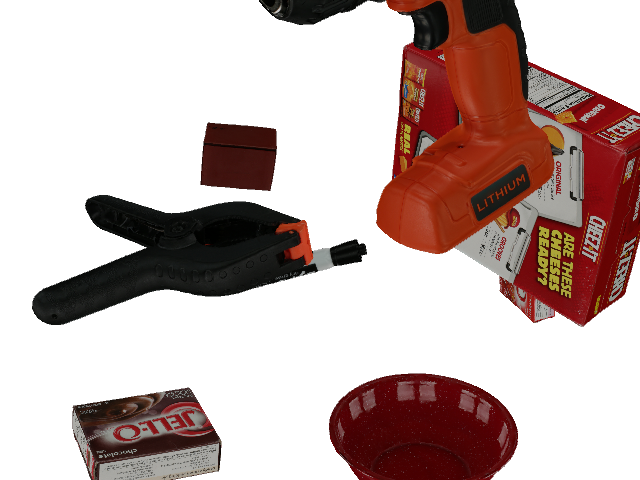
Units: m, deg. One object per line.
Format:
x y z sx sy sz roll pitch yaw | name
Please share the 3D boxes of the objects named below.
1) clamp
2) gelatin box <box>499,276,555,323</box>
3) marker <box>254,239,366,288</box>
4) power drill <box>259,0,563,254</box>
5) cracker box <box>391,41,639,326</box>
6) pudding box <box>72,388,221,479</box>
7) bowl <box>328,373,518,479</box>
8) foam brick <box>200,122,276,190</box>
-0.094 0.012 0.667 0.172 0.039 0.120 0 43 21 | clamp
0.218 0.030 1.125 0.030 0.089 0.073 -14 29 -16 | gelatin box
-0.021 0.021 0.871 0.121 0.020 0.020 -14 -2 9 | marker
0.055 -0.089 0.524 0.184 0.187 0.057 -31 40 -28 | power drill
0.158 -0.057 0.863 0.072 0.164 0.214 -29 47 -34 | cracker box
-0.153 0.174 0.939 0.113 0.039 0.090 -8 26 -23 | pudding box
0.088 0.182 0.926 0.162 0.055 0.162 -1 28 0 | bowl
-0.087 -0.090 1.143 0.078 0.051 0.053 5 31 -3 | foam brick
